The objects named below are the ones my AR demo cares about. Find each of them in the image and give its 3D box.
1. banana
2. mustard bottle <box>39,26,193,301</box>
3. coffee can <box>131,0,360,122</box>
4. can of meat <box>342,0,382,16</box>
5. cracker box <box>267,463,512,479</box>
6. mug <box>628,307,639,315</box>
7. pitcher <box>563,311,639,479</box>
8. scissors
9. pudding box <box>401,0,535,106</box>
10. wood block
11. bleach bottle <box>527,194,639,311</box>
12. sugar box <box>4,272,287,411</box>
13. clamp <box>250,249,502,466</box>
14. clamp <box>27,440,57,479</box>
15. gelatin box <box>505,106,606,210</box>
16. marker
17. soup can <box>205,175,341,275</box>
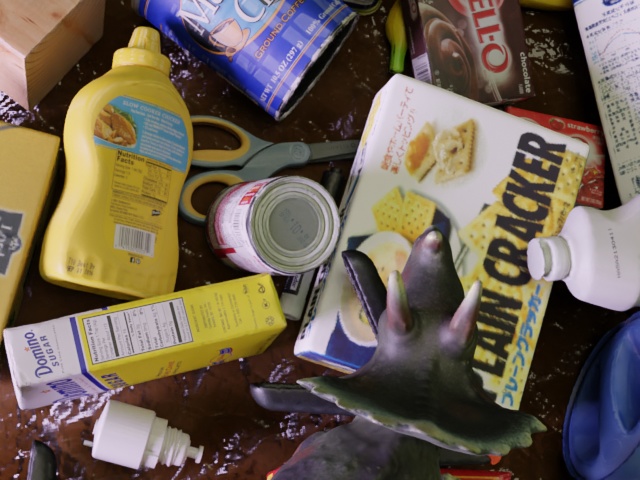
[{"bbox_3d":[0.129,-0.200,0.898,0.197,0.037,0.069,-23,99,-18],"label":"banana"},{"bbox_3d":[-0.135,-0.057,0.748,0.096,0.058,0.191,16,76,-41],"label":"mustard bottle"},{"bbox_3d":[-0.056,-0.172,0.805,0.140,0.103,0.102,38,67,0],"label":"coffee can"},{"bbox_3d":[0.035,-0.248,0.862,0.057,0.084,0.102,8,71,-12],"label":"can of meat"},{"bbox_3d":[0.047,0.259,0.703,0.164,0.072,0.213,5,70,-12],"label":"cracker box"},{"bbox_3d":[0.295,0.028,0.835,0.117,0.082,0.093,21,69,-6],"label":"mug"},{"bbox_3d":[0.307,0.166,0.773,0.242,0.149,0.145,24,25,-8],"label":"pitcher"},{"bbox_3d":[-0.027,-0.048,0.818,0.201,0.016,0.096,8,72,-11],"label":"scissors"},{"bbox_3d":[0.117,-0.161,0.853,0.090,0.039,0.113,-10,94,-18],"label":"pudding box"},{"bbox_3d":[-0.264,-0.202,0.771,0.206,0.091,0.090,37,67,1],"label":"wood block"},{"bbox_3d":[0.268,-0.006,0.762,0.250,0.068,0.102,-5,72,-12],"label":"bleach bottle"},{"bbox_3d":[-0.118,0.069,0.715,0.176,0.093,0.048,-15,76,-17],"label":"sugar box"},{"bbox_3d":[0.053,0.087,0.711,0.171,0.039,0.120,26,95,-9],"label":"clamp"},{"bbox_3d":[-0.189,0.243,0.670,0.164,0.036,0.210,-38,86,-23],"label":"clamp"},{"bbox_3d":[0.186,-0.064,0.867,0.089,0.030,0.073,12,70,-10],"label":"gelatin box"},{"bbox_3d":[-0.005,0.001,0.798,0.020,0.020,0.121,21,75,-7],"label":"marker"},{"bbox_3d":[-0.035,-0.010,0.747,0.068,0.102,0.068,0,90,-21],"label":"soup can"}]
